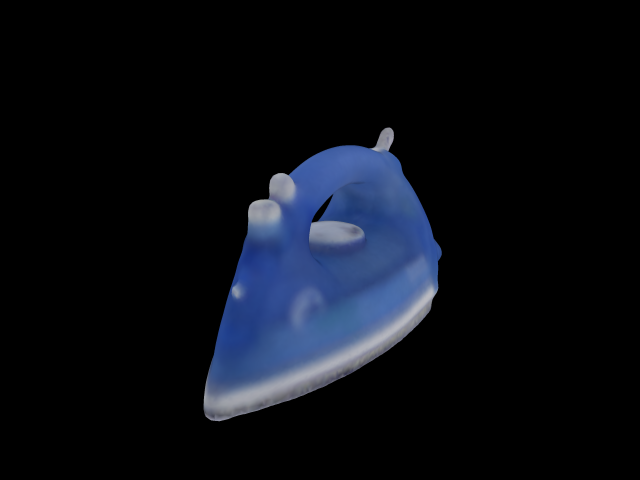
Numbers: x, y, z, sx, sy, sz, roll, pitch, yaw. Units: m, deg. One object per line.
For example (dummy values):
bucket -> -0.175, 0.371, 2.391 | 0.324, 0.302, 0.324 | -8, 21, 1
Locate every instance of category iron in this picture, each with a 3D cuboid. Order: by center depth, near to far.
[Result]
iron -> 0.004, 0.001, 0.400 | 0.118, 0.141, 0.259 | 8, 18, 27
